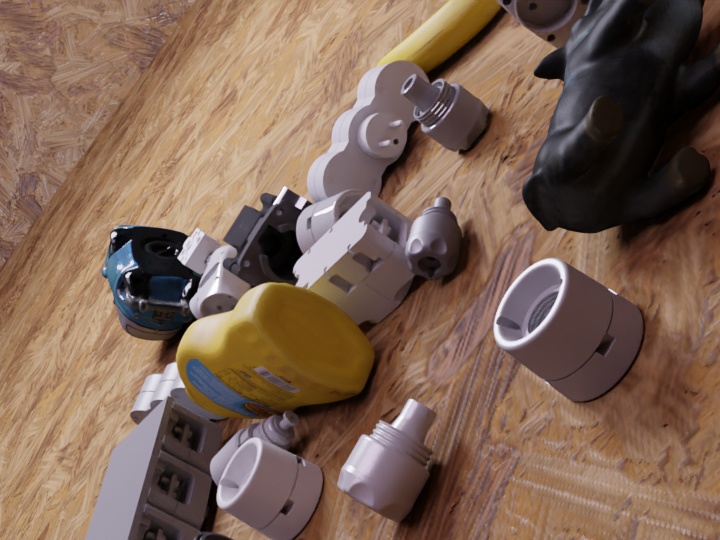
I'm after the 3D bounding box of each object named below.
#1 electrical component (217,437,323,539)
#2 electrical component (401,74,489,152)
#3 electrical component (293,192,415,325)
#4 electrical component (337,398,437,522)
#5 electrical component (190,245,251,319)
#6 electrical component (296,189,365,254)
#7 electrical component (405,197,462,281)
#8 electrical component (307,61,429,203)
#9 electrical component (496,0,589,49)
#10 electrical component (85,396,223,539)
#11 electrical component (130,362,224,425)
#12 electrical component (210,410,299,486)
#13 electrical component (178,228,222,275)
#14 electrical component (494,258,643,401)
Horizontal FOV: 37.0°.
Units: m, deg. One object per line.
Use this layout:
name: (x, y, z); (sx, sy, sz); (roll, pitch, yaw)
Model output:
electrical component: (-0.059, 0.140, 0.689); (0.055, 0.047, 0.055); (-46, 23, 27)
electrical component: (0.058, -0.117, 0.776); (0.043, 0.062, 0.043); (-46, 23, 27)
electrical component: (0.000, 0.000, 0.747); (0.089, 0.056, 0.050); (-43, 25, 33)
electrical component: (0.019, 0.100, 0.580); (0.062, 0.043, 0.043); (-59, 21, -10)
electrical component: (-0.136, 0.027, 1.025); (0.079, 0.043, 0.077); (-46, 23, 28)
electrical component: (-0.013, -0.031, 0.826); (0.047, 0.055, 0.055); (-23, 39, 50)
electrical component: (0.050, -0.024, 0.702); (0.035, 0.035, 0.061); (-39, 25, 40)
electrical component: (0.014, -0.109, 0.877); (0.138, 0.052, 0.074); (-61, 22, -10)
electrical component: (0.132, -0.197, 0.709); (0.079, 0.077, 0.044); (-47, 23, 23)
electrical component: (-0.158, 0.186, 0.821); (0.089, 0.062, 0.150); (-43, 25, 32)
electrical component: (-0.155, 0.122, 0.918); (0.138, 0.052, 0.073); (-30, 34, 51)
electrical component: (-0.070, 0.125, 0.744); (0.078, 0.040, 0.040); (-47, 23, 24)
electrical component: (-0.148, -0.010, 1.086); (0.048, 0.055, 0.066); (-58, 21, -2)
electrical component: (0.097, 0.027, 0.508); (0.055, 0.047, 0.055); (-46, 23, 27)
